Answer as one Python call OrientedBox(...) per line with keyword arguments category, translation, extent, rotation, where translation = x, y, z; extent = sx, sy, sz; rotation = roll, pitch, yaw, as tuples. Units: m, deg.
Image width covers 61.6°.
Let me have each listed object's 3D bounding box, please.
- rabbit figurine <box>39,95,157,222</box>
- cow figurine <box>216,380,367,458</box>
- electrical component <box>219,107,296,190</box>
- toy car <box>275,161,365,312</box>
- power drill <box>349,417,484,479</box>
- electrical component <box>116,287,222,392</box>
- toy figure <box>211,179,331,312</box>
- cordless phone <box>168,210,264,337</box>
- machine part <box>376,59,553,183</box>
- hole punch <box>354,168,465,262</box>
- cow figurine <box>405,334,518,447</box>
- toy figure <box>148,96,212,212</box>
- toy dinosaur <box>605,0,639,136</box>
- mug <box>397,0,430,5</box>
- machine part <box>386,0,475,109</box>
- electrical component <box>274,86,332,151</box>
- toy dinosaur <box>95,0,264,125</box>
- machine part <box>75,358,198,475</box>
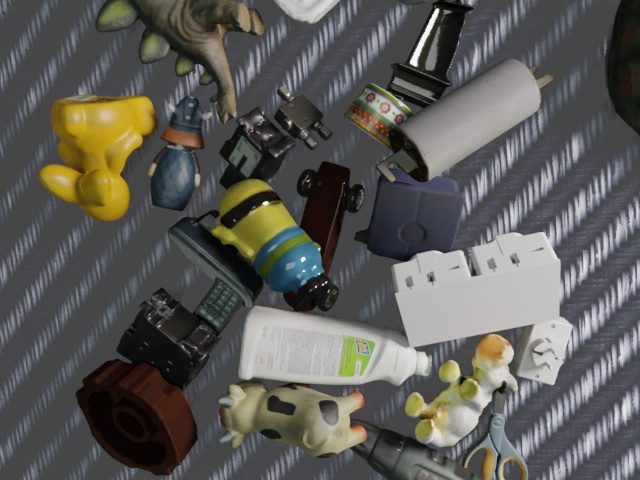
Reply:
OrientedBox(category="rabbit figurine", translation=(-0.287, -0.099, 0.712), extent=(0.122, 0.162, 0.173), rotation=(3, 115, -4))
OrientedBox(category="cow figurine", translation=(-0.051, 0.234, 0.713), extent=(0.195, 0.127, 0.085), rotation=(5, 96, 37))
OrientedBox(category="electrical component", translation=(-0.091, -0.108, 0.716), extent=(0.075, 0.048, 0.119), rotation=(43, 140, 4))
OrientedBox(category="toy car", translation=(-0.001, -0.002, 0.718), extent=(0.089, 0.053, 0.202), rotation=(19, 99, 25))
OrientedBox(category="power drill", translation=(0.112, 0.372, 0.739), extent=(0.232, 0.086, 0.207), rotation=(16, 92, 14))
OrientedBox(category="electrical component", translation=(-0.213, 0.150, 0.744), extent=(0.115, 0.058, 0.134), rotation=(38, 125, 5))
OrientedBox(category="toy figure", translation=(-0.056, 0.001, 0.672), extent=(0.089, 0.082, 0.180), rotation=(-48, 69, 8))
OrientedBox(category="cordless phone", translation=(-0.165, 0.064, 0.744), extent=(0.146, 0.089, 0.184), rotation=(39, 119, 1))
OrientedBox(category="machine part", translation=(0.171, -0.142, 0.640), extent=(0.243, 0.079, 0.079), rotation=(-32, 92, -7))
OrientedBox(category="hole punch", translation=(0.119, -0.026, 0.682), extent=(0.142, 0.092, 0.115), rotation=(9, 102, 3))
OrientedBox(category="cow figurine", translation=(0.199, 0.201, 0.702), extent=(0.098, 0.068, 0.167), rotation=(35, 105, -34))
OrientedBox(category="toy figure", translation=(-0.192, -0.117, 0.729), extent=(0.058, 0.064, 0.154), rotation=(18, 96, 44))
OrientedBox(category="toy dinosaur", translation=(0.394, -0.215, 0.609), extent=(0.192, 0.131, 0.404), rotation=(3, 102, 20))
OrientedBox(category="mug", translation=(0.124, -0.329, 0.633), extent=(0.110, 0.107, 0.080), rotation=(25, 101, 6))
OrientedBox(category="machine part", translation=(0.140, -0.236, 0.678), extent=(0.084, 0.039, 0.138), rotation=(27, 101, 9))
OrientedBox(category="electrical component", translation=(-0.029, -0.159, 0.697), extent=(0.094, 0.063, 0.021), rotation=(46, 134, 2))
OrientedBox(category="toy dinosaur", translation=(-0.212, -0.360, 0.681), extent=(0.199, 0.105, 0.471), rotation=(-21, 89, 13))
OrientedBox(category="machine part", translation=(-0.253, 0.245, 0.748), extent=(0.180, 0.056, 0.179), rotation=(13, 122, 21))
